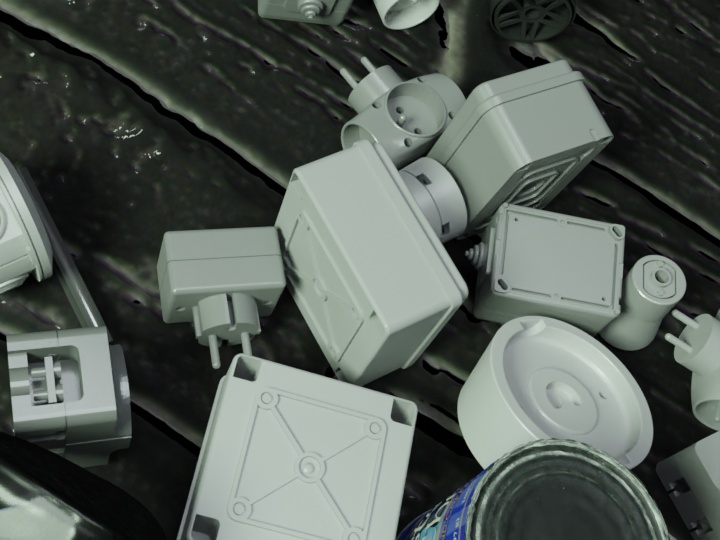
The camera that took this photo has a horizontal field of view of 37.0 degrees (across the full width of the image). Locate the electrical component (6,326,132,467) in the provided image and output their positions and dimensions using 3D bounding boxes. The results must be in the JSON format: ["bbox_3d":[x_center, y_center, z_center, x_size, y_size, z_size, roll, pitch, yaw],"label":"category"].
[{"bbox_3d":[-0.149,0.068,0.550,0.056,0.089,0.050,-5,67,-19],"label":"electrical component"}]

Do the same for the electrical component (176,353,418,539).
[{"bbox_3d":[-0.033,0.114,0.582,0.109,0.056,0.108,17,61,-8],"label":"electrical component"}]

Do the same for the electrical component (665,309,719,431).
[{"bbox_3d":[0.231,0.054,0.695,0.079,0.043,0.077,31,60,-10],"label":"electrical component"}]

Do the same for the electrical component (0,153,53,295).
[{"bbox_3d":[-0.205,-0.024,0.586,0.051,0.080,0.080,-27,75,-20],"label":"electrical component"}]

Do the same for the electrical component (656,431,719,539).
[{"bbox_3d":[0.231,0.142,0.648,0.050,0.055,0.089,-19,72,-24],"label":"electrical component"}]

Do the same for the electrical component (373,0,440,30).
[{"bbox_3d":[0.039,-0.219,0.773,0.079,0.043,0.077,-14,70,-23],"label":"electrical component"}]

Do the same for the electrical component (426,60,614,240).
[{"bbox_3d":[0.095,-0.075,0.680,0.078,0.113,0.057,-20,75,-24],"label":"electrical component"}]

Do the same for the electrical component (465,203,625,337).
[{"bbox_3d":[0.111,0.002,0.679,0.096,0.061,0.061,11,68,-4],"label":"electrical component"}]

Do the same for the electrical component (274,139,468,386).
[{"bbox_3d":[0.000,0.000,0.618,0.056,0.108,0.108,-24,74,-22],"label":"electrical component"}]

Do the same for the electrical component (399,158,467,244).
[{"bbox_3d":[0.032,-0.036,0.677,0.047,0.055,0.055,-28,76,-22],"label":"electrical component"}]

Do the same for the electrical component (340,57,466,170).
[{"bbox_3d":[0.019,-0.108,0.712,0.077,0.044,0.079,-34,78,-27],"label":"electrical component"}]

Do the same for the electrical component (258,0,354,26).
[{"bbox_3d":[-0.037,-0.210,0.740,0.062,0.061,0.096,3,72,-15],"label":"electrical component"}]

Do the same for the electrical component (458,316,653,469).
[{"bbox_3d":[0.109,0.087,0.630,0.108,0.060,0.108,19,41,-17],"label":"electrical component"}]

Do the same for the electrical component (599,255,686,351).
[{"bbox_3d":[0.180,0.019,0.685,0.044,0.065,0.044,4,62,-7],"label":"electrical component"}]

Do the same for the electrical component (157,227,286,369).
[{"bbox_3d":[-0.078,0.020,0.619,0.066,0.047,0.076,-4,66,-18],"label":"electrical component"}]
